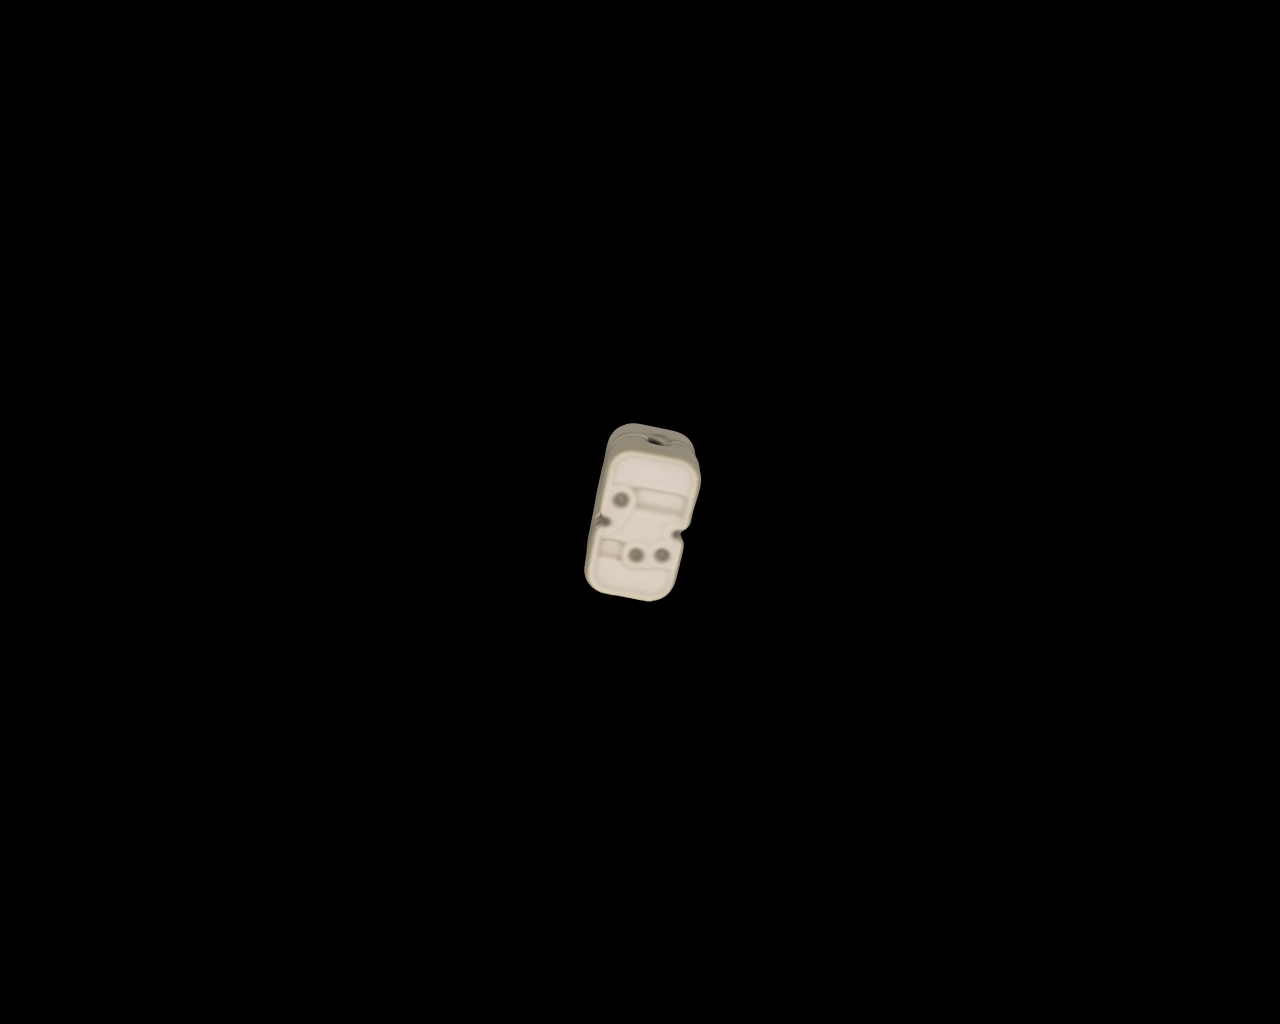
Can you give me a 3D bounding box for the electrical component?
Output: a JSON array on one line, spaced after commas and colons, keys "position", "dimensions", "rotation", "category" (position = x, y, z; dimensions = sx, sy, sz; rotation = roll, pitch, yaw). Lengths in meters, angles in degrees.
[{"position": [0.001, -0.003, 0.650], "dimensions": [0.054, 0.095, 0.059], "rotation": [11, 24, -5], "category": "electrical component"}]
